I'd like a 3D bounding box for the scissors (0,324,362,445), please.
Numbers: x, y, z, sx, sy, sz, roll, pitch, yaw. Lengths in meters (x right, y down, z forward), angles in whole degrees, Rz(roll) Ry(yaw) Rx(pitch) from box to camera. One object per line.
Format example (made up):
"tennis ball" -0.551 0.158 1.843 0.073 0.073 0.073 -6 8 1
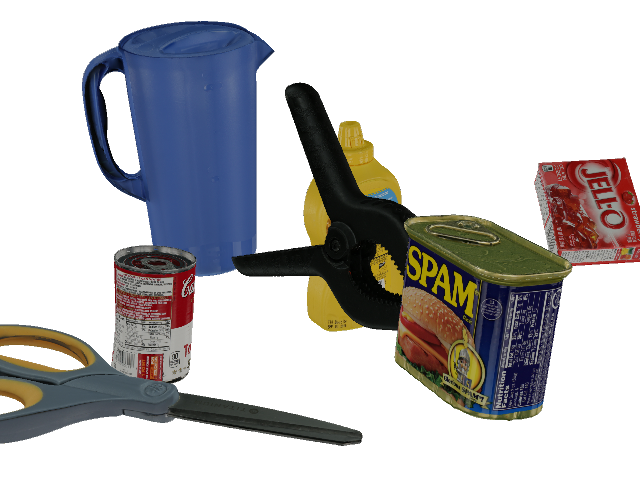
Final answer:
"scissors" -0.091 0.079 0.478 0.202 0.016 0.096 15 28 26

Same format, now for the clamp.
"clamp" 0.021 -0.009 0.768 0.036 0.165 0.210 -11 33 -44

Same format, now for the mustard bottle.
"mustard bottle" 0.031 -0.016 0.985 0.096 0.192 0.058 -15 27 -27

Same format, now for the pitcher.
"pitcher" -0.134 -0.090 1.070 0.149 0.243 0.144 12 29 26

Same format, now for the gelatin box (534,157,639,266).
"gelatin box" 0.216 -0.024 0.855 0.073 0.089 0.030 -3 -34 -1

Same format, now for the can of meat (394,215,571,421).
"can of meat" 0.084 0.040 0.584 0.057 0.084 0.102 -4 20 -26

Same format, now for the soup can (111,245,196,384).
"soup can" -0.141 0.062 0.894 0.068 0.102 0.068 5 16 -1
